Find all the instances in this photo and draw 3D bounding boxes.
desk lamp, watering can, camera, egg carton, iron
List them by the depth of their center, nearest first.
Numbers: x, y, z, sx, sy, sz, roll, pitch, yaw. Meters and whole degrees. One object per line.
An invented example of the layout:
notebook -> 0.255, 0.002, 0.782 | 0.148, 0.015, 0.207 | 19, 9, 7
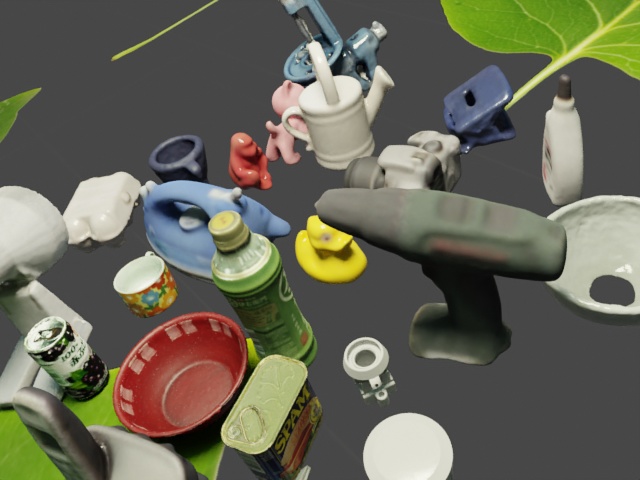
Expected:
desk lamp -> -0.384, 0.067, 0.723 | 0.117, 0.214, 0.203 | -9, 43, 11
camera -> 0.110, -0.094, 0.796 | 0.136, 0.101, 0.143 | 14, 52, 31
iron -> -0.179, -0.031, 0.806 | 0.257, 0.142, 0.119 | 10, 50, 29
watering can -> 0.025, -0.216, 0.885 | 0.173, 0.194, 0.100 | -31, 43, -13
egg carton -> -0.354, -0.048, 0.941 | 0.107, 0.069, 0.150 | -10, 43, 10

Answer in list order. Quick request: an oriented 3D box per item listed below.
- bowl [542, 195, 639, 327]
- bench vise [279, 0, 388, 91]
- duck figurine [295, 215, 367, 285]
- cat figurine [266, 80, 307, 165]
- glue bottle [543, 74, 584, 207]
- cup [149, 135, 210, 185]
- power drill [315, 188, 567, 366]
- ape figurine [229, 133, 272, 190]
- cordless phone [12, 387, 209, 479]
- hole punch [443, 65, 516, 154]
bowl -> 0.312, 0.033, 0.608 | 0.167, 0.075, 0.167 | -10, 43, 10
bench vise -> 0.010, -0.359, 1.021 | 0.208, 0.220, 0.121 | -38, 45, -20
duck figurine -> 0.007, 0.003, 0.743 | 0.104, 0.086, 0.078 | 22, 56, 36
cat figurine -> -0.055, -0.210, 0.965 | 0.067, 0.118, 0.128 | 8, 49, 27
glue bottle -> 0.299, -0.127, 0.706 | 0.037, 0.173, 0.078 | -12, 43, 9
cup -> -0.211, -0.105, 0.930 | 0.092, 0.095, 0.117 | -38, 45, -19
power drill -> 0.122, 0.035, 0.575 | 0.229, 0.209, 0.076 | 2, 46, 22
ape figurine -> -0.117, -0.130, 0.924 | 0.076, 0.092, 0.078 | 8, 49, 27
cordless phone -> -0.197, 0.209, 0.528 | 0.147, 0.185, 0.094 | 5, 47, 25
hole punch -> 0.237, -0.199, 0.867 | 0.101, 0.091, 0.108 | -13, 42, 7
